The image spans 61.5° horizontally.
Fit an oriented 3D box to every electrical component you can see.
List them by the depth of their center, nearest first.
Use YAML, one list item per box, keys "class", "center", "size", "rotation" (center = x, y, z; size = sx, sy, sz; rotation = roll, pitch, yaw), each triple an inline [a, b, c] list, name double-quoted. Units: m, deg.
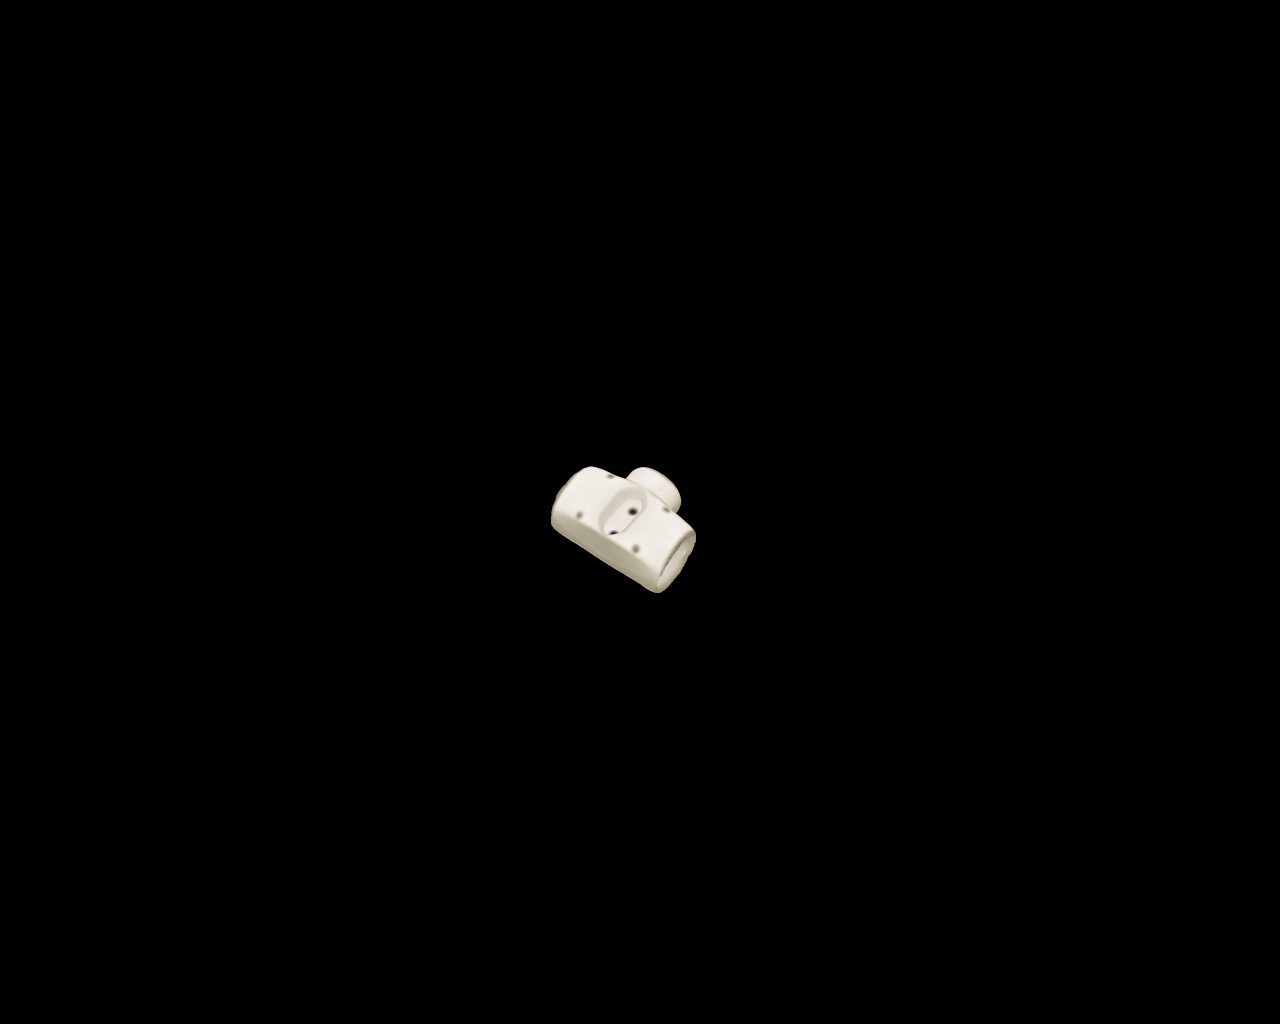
- class: "electrical component"
  center: [0.001, -0.003, 0.650]
  size: [0.077, 0.079, 0.043]
  rotation: [32, -26, 18]
